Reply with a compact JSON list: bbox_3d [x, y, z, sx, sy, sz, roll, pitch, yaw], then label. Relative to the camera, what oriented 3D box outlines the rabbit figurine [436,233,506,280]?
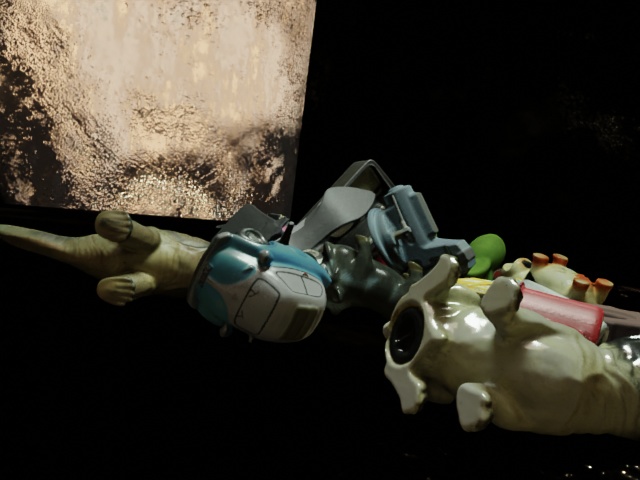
[{"bbox_3d":[0.265,0.039,1.001,0.170,0.121,0.159,-19,33,9],"label":"rabbit figurine"}]

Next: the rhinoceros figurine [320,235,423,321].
[{"bbox_3d":[0.049,0.058,0.739,0.190,0.112,0.073,21,-17,7],"label":"rhinoceros figurine"}]

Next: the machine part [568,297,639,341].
[{"bbox_3d":[0.382,0.121,0.734,0.179,0.056,0.179,8,5,-1],"label":"machine part"}]

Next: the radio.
[{"bbox_3d":[0.049,-0.028,1.007,0.131,0.229,0.073,46,-11,-19],"label":"radio"}]

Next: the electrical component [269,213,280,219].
[{"bbox_3d":[-0.119,-0.001,1.211,0.075,0.119,0.047,13,6,39],"label":"electrical component"}]

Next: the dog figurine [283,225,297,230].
[{"bbox_3d":[-0.074,0.018,1.129,0.219,0.108,0.191,6,3,27],"label":"dog figurine"}]

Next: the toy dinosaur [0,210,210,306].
[{"bbox_3d":[-0.228,0.028,0.695,0.471,0.105,0.198,16,-5,-7],"label":"toy dinosaur"}]

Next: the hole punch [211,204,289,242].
[{"bbox_3d":[-0.115,0.014,0.964,0.116,0.142,0.092,35,-14,42],"label":"hole punch"}]

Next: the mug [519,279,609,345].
[{"bbox_3d":[0.276,0.097,0.632,0.107,0.081,0.109,22,-12,37],"label":"mug"}]

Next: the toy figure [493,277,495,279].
[{"bbox_3d":[0.293,0.085,1.080,0.058,0.064,0.155,-11,14,-35],"label":"toy figure"}]

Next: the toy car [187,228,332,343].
[{"bbox_3d":[-0.050,0.062,0.568,0.161,0.109,0.103,19,19,-40],"label":"toy car"}]

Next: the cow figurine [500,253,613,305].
[{"bbox_3d":[0.383,0.089,0.915,0.085,0.127,0.195,5,18,-24],"label":"cow figurine"}]

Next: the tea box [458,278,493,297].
[{"bbox_3d":[0.219,0.093,0.737,0.098,0.068,0.169,9,5,39],"label":"tea box"}]

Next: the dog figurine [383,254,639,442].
[{"bbox_3d":[0.163,0.100,0.426,0.190,0.121,0.172,20,3,-23],"label":"dog figurine"}]

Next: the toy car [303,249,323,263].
[{"bbox_3d":[-0.074,0.048,0.816,0.202,0.073,0.056,7,25,4],"label":"toy car"}]

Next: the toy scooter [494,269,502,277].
[{"bbox_3d":[0.410,0.094,1.093,0.135,0.075,0.184,10,9,35],"label":"toy scooter"}]

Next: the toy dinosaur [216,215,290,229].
[{"bbox_3d":[-0.068,0.002,1.387,0.405,0.131,0.192,0,4,-8],"label":"toy dinosaur"}]

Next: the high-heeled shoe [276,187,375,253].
[{"bbox_3d":[-0.002,-0.003,0.925,0.249,0.145,0.086,-21,56,-40],"label":"high-heeled shoe"}]

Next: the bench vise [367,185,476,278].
[{"bbox_3d":[0.125,0.038,0.891,0.241,0.223,0.129,-27,5,26],"label":"bench vise"}]
